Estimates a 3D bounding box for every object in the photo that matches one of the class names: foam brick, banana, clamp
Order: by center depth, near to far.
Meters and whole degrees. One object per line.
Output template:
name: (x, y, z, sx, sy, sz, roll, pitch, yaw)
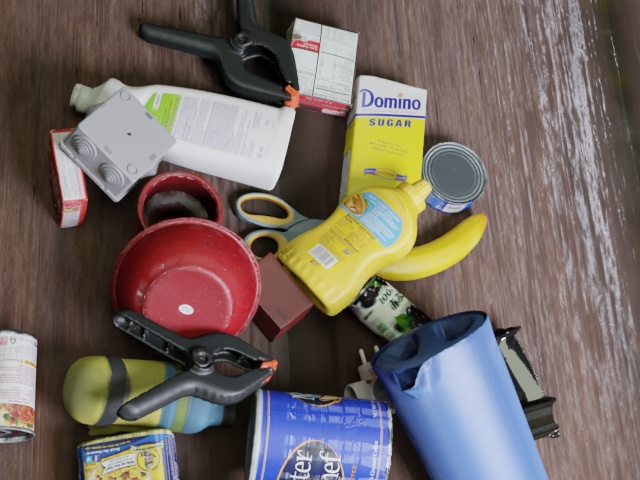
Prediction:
clamp: (-0.127, 0.134, 1.058, 0.171, 0.039, 0.120, 11, 56, -14)
foam brick: (-0.055, 0.065, 1.192, 0.053, 0.051, 0.078, -36, 82, -25)
banana: (0.119, 0.011, 1.271, 0.197, 0.037, 0.069, -7, 86, -22)
clamp: (-0.092, -0.242, 1.295, 0.210, 0.036, 0.164, 39, 68, 14)

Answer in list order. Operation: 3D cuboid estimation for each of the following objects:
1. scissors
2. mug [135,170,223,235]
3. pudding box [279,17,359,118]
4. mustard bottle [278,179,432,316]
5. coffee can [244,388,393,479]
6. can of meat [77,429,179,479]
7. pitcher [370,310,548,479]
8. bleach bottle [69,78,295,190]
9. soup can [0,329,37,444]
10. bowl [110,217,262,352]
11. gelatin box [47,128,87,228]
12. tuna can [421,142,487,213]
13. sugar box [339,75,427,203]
scissors: (-0.008, 0.002, 1.253, 0.201, 0.016, 0.096, 18, 66, -9)
mug: (-0.156, -0.007, 1.174, 0.093, 0.082, 0.117, -12, 72, -21)
pudding box: (-0.001, -0.215, 1.332, 0.090, 0.039, 0.113, 12, 68, -11)
mustard bottle: (0.052, -0.006, 1.209, 0.191, 0.058, 0.096, -39, 61, -14)
coffee can: (-0.004, 0.211, 1.108, 0.140, 0.103, 0.103, 6, 66, -6)
can of meat: (-0.190, 0.240, 1.067, 0.102, 0.057, 0.084, -9, 68, -3)
pitcher: (0.165, 0.202, 1.137, 0.149, 0.145, 0.243, -26, 98, -15)
bleach bottle: (-0.161, -0.138, 1.239, 0.250, 0.068, 0.102, 16, 65, -8)
soup can: (-0.319, 0.147, 1.069, 0.068, 0.069, 0.102, 3, 67, -16)
bowl: (-0.139, 0.060, 1.114, 0.162, 0.055, 0.162, -3, 111, -7)
gelatin box: (-0.278, -0.067, 1.169, 0.030, 0.073, 0.089, -8, 72, -20)
tuna can: (0.162, -0.077, 1.326, 0.086, 0.034, 0.086, 6, 66, -15)
sugar box: (0.078, -0.113, 1.310, 0.093, 0.048, 0.176, 11, 67, -12)
